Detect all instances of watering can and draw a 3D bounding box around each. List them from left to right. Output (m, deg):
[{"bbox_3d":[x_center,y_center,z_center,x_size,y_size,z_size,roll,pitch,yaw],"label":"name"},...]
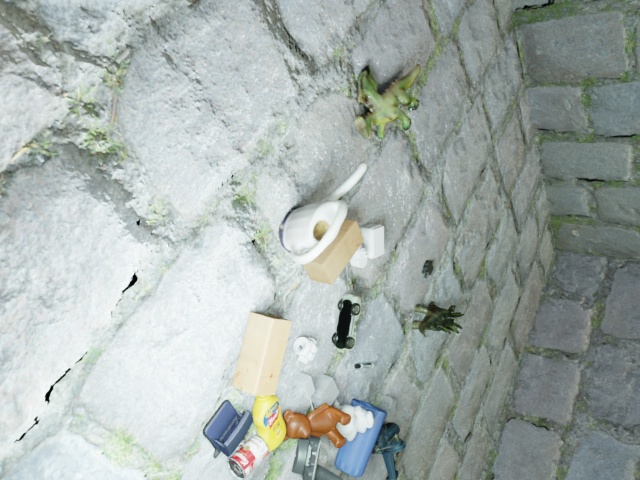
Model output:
[{"bbox_3d":[0.004,-0.074,1.466,0.102,0.354,0.223,44,-29,-27],"label":"watering can"}]

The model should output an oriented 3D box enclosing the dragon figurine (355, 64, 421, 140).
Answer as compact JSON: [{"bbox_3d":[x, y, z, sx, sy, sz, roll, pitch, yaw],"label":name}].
[{"bbox_3d":[0.224,-0.506,1.778,0.122,0.416,0.239,2,-25,44],"label":"dragon figurine"}]

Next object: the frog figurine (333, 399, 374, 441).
[{"bbox_3d":[0.103,0.624,1.756,0.160,0.136,0.124,9,20,39],"label":"frog figurine"}]
